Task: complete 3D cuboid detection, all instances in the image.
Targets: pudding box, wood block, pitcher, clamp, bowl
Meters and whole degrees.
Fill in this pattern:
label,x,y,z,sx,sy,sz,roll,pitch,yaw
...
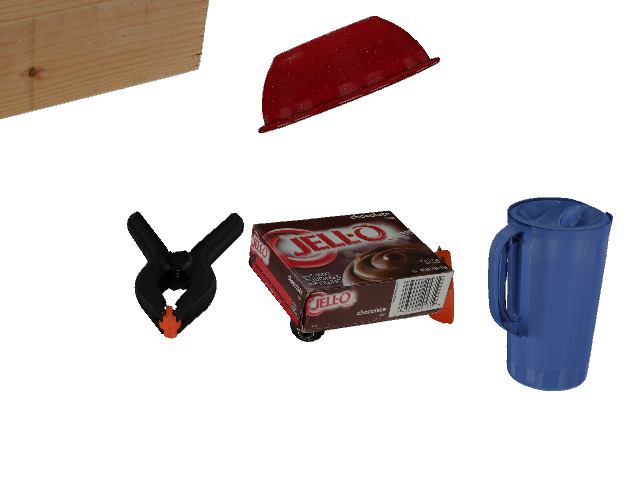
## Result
label,x,y,z,sx,sy,sz,roll,pitch,yaw
pudding box,0.019,0.018,0.727,0.113,0.039,0.090,-5,32,-28
wood block,-0.199,-0.171,0.839,0.205,0.091,0.090,-21,52,-35
pitcher,0.298,0.073,1.408,0.149,0.243,0.145,5,21,13
clamp,-0.151,0.025,1.063,0.120,0.039,0.171,2,38,10
bowl,0.014,-0.143,0.882,0.162,0.055,0.162,-22,9,3

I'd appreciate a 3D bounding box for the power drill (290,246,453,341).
label,x,y,z,sx,sy,sz,roll,pitch,yaw
power drill,0.060,0.060,1.236,0.187,0.057,0.184,1,28,5
